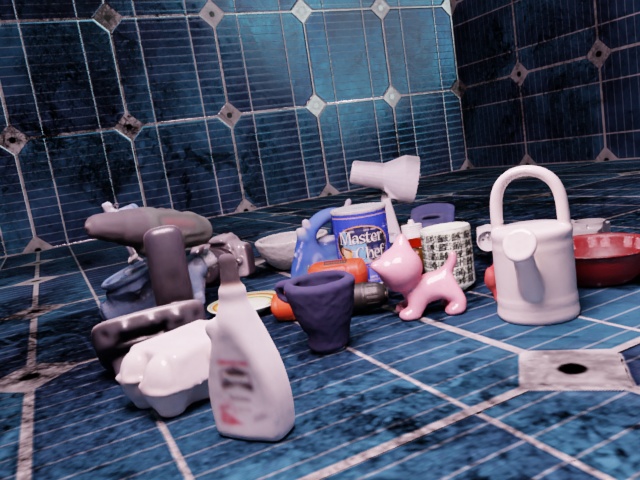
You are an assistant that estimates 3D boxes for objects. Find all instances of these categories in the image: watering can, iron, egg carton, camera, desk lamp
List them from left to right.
[{"bbox_3d":[-0.146,0.141,0.654,0.107,0.069,0.151,-1,12,41],"label":"egg carton"},{"bbox_3d":[-0.235,0.044,1.270,0.142,0.101,0.137,-5,9,21],"label":"camera"},{"bbox_3d":[0.011,0.004,1.146,0.118,0.141,0.259,-3,11,34],"label":"iron"},{"bbox_3d":[0.160,-0.101,1.439,0.203,0.213,0.118,-8,9,3],"label":"desk lamp"},{"bbox_3d":[0.268,0.003,0.722,0.101,0.194,0.173,-8,9,7],"label":"watering can"}]

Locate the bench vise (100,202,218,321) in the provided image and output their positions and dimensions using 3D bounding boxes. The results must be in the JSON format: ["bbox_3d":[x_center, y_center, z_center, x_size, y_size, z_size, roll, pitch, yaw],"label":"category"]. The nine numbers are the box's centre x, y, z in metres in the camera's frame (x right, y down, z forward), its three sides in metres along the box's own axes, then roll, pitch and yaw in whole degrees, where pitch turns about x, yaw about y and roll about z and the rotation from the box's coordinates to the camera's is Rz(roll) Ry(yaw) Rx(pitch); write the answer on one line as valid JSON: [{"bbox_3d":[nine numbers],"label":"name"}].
[{"bbox_3d":[-0.300,0.030,1.026,0.208,0.220,0.121,-15,11,-36],"label":"bench vise"}]

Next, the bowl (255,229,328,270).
[{"bbox_3d":[-0.060,0.026,1.296,0.167,0.075,0.167,-8,9,2],"label":"bowl"}]

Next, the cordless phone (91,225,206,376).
[{"bbox_3d":[-0.231,0.079,0.757,0.148,0.185,0.094,-13,10,-26],"label":"cordless phone"}]

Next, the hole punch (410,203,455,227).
[{"bbox_3d":[0.260,-0.034,1.313,0.108,0.091,0.101,-6,9,17],"label":"hole punch"}]

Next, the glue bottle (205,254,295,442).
[{"bbox_3d":[-0.073,0.097,0.525,0.078,0.173,0.037,-5,10,24],"label":"glue bottle"}]

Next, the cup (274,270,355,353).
[{"bbox_3d":[-0.006,0.094,0.736,0.117,0.095,0.092,-3,11,34],"label":"cup"}]

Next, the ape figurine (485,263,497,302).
[{"bbox_3d":[0.279,0.037,0.830,0.077,0.092,0.076,-3,11,34],"label":"ape figurine"}]

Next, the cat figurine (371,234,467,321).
[{"bbox_3d":[0.137,0.049,0.811,0.128,0.118,0.067,-9,9,0],"label":"cat figurine"}]

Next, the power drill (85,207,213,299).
[{"bbox_3d":[-0.263,0.044,0.939,0.075,0.208,0.230,-3,11,34],"label":"power drill"}]
